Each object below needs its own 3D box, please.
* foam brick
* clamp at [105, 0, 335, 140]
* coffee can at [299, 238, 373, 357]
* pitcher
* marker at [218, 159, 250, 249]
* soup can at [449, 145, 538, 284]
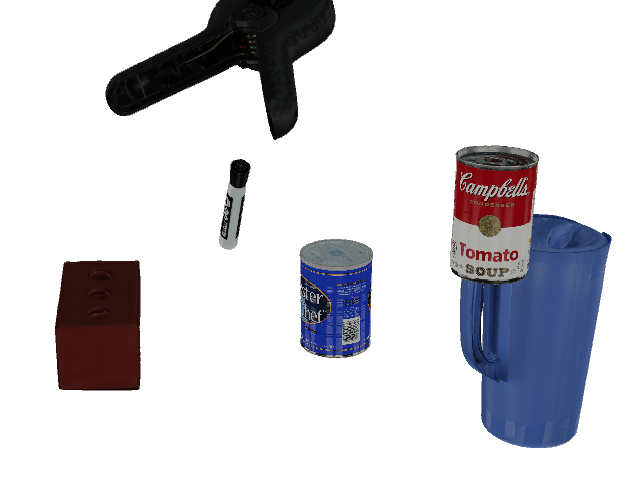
[{"bbox_3d":[-0.145,0.055,0.701,0.053,0.051,0.078,0,31,-10],"label":"foam brick"},{"bbox_3d":[-0.034,-0.116,0.639,0.120,0.039,0.171,22,53,25],"label":"clamp"},{"bbox_3d":[0.022,0.081,1.511,0.103,0.140,0.103,0,21,0],"label":"coffee can"},{"bbox_3d":[0.229,0.101,1.166,0.149,0.243,0.145,5,18,12],"label":"pitcher"},{"bbox_3d":[-0.084,-0.035,1.035,0.020,0.020,0.121,0,-38,-13],"label":"marker"},{"bbox_3d":[0.144,-0.022,0.892,0.068,0.102,0.068,1,19,-1],"label":"soup can"}]
